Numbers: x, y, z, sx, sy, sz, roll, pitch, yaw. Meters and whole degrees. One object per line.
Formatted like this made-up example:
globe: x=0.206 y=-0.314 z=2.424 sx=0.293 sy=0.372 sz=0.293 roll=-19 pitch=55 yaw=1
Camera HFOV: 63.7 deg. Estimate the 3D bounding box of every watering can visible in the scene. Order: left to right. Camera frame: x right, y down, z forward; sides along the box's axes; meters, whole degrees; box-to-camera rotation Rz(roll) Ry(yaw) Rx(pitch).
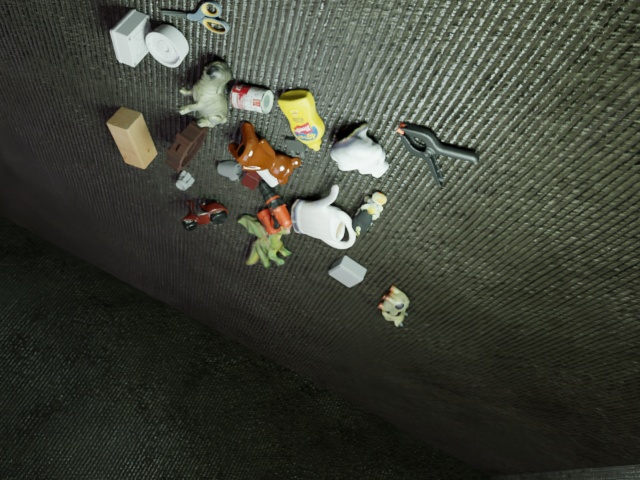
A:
watering can: x=0.005 y=-0.086 z=1.706 sx=0.225 sy=0.106 sz=0.340 roll=14 pitch=148 yaw=23

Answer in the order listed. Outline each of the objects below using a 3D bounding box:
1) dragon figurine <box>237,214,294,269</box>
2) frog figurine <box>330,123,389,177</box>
dragon figurine: x=-0.242 y=-0.006 z=2.073 sx=0.407 sy=0.124 sz=0.240 roll=-11 pitch=114 yaw=45
frog figurine: x=0.109 y=-0.224 z=1.403 sx=0.136 sy=0.125 sz=0.157 roll=-21 pitch=115 yaw=28
